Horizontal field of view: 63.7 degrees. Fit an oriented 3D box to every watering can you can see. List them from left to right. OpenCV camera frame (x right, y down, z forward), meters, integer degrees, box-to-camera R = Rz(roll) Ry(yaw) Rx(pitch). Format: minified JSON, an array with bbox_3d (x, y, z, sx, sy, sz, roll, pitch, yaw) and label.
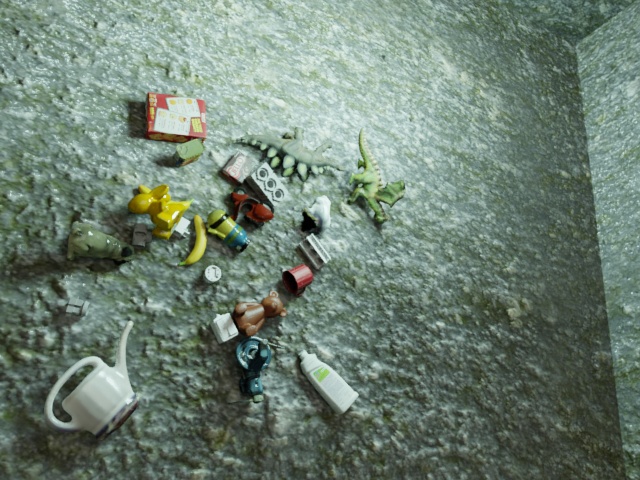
[{"bbox_3d":[-0.623,0.425,1.515,0.224,0.102,0.354,45,58,-5],"label":"watering can"}]

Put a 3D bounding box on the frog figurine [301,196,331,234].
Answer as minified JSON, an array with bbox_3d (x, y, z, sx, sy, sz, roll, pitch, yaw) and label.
[{"bbox_3d":[0.006,-0.103,2.041,0.162,0.123,0.135,-35,122,-41],"label":"frog figurine"}]

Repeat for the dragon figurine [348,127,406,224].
[{"bbox_3d":[0.244,-0.242,2.112,0.244,0.401,0.124,20,36,25],"label":"dragon figurine"}]
